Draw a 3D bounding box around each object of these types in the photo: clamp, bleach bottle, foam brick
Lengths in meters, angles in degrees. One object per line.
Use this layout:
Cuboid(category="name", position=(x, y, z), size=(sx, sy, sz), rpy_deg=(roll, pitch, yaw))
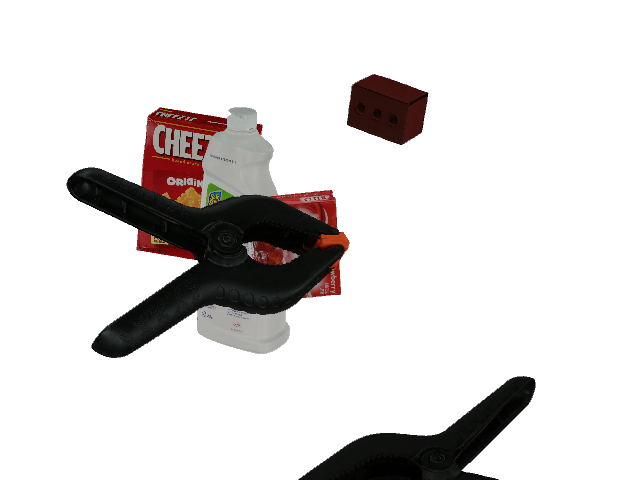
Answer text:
Cuboid(category="clamp", position=(0.081, 0.152, 0.715), size=(0.210, 0.036, 0.164), rpy_deg=(-5, 28, -4))
Cuboid(category="bleach bottle", position=(-0.079, -0.013, 1.120), size=(0.103, 0.251, 0.068), rpy_deg=(14, 23, 25))
Cuboid(category="foam brick", position=(0.077, -0.153, 1.238), size=(0.078, 0.053, 0.051), rpy_deg=(23, 34, 26))
Cuboid(category="clamp", position=(-0.069, 0.001, 0.639), size=(0.171, 0.120, 0.039), rpy_deg=(-9, -21, -31))

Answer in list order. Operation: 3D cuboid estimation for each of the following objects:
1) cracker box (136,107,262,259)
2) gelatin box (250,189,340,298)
Cuboid(category="cracker box", position=(-0.184, -0.078, 1.606), size=(0.164, 0.214, 0.072), rpy_deg=(10, 19, 6))
Cuboid(category="gelatin box", position=(-0.022, 0.005, 0.898), size=(0.073, 0.089, 0.030), rpy_deg=(-5, 24, -6))
